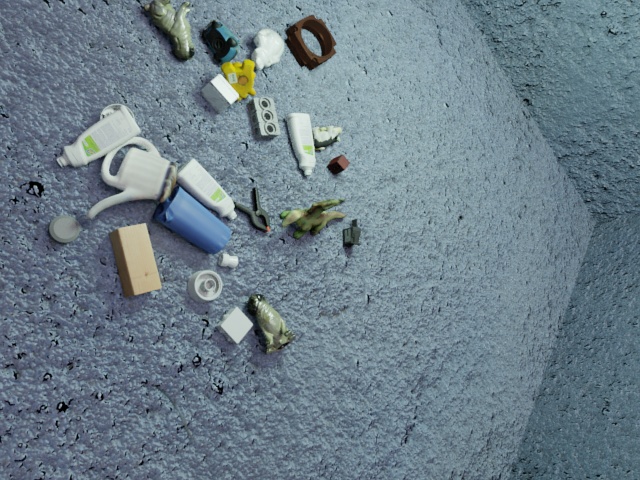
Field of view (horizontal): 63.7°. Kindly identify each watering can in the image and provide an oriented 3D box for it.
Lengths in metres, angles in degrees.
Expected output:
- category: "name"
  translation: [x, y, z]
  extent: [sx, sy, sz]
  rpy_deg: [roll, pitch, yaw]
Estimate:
- category: "watering can"
  translation: [-0.573, -0.177, 1.602]
  extent: [0.223, 0.102, 0.356]
  rpy_deg: [19, 54, -17]

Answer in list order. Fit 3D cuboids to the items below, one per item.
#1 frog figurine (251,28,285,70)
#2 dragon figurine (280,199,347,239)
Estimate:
- category: "frog figurine"
  translation: [-0.215, -0.759, 2.051]
  extent: [0.135, 0.122, 0.163]
  rpy_deg: [59, 37, -35]
- category: "dragon figurine"
  translation: [0.006, -0.099, 1.972]
  extent: [0.413, 0.240, 0.123]
  rpy_deg: [-15, 84, -37]
